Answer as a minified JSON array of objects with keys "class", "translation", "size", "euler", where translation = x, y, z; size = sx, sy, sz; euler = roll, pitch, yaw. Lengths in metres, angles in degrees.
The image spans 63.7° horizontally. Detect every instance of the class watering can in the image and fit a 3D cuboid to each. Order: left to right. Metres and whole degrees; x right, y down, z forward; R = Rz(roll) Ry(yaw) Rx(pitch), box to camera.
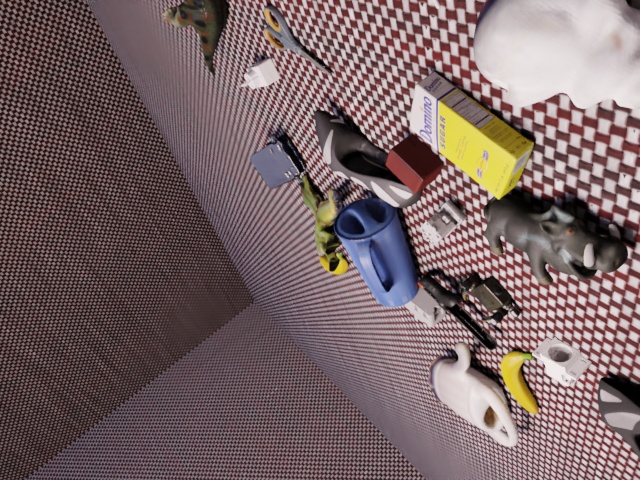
[{"class":"watering can","translation":[0.335,0.329,1.180],"size":[0.105,0.343,0.225],"euler":[-38,21,-16]}]

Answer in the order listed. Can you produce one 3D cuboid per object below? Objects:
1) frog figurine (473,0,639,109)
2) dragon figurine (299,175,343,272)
[{"class":"frog figurine","translation":[0.225,-0.173,0.478],"size":[0.124,0.161,0.134],"euler":[-18,-22,-33]},{"class":"dragon figurine","translation":[0.004,-0.066,1.305],"size":[0.123,0.247,0.401],"euler":[-29,-34,-14]}]
